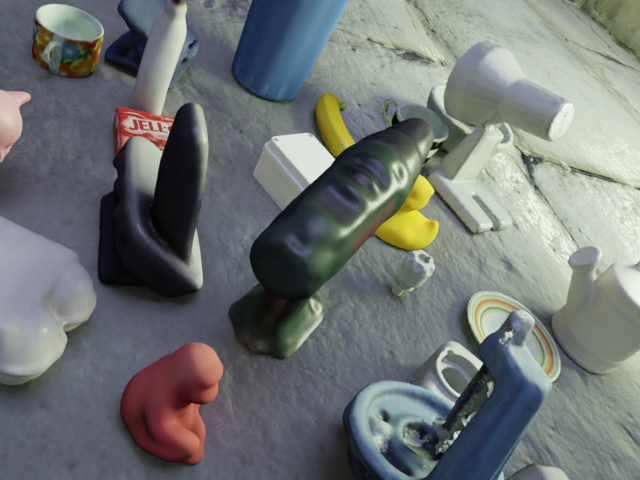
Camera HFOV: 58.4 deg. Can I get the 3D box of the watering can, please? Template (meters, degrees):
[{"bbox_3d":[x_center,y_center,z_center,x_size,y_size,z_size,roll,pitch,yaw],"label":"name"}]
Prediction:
[{"bbox_3d":[0.384,0.072,0.708,0.173,0.194,0.101,16,41,-21],"label":"watering can"}]

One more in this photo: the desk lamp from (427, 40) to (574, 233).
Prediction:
[{"bbox_3d":[0.255,-0.155,0.848,0.118,0.213,0.203,-9,54,-41],"label":"desk lamp"}]

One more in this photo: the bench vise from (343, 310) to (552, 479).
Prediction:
[{"bbox_3d":[0.098,0.163,0.386,0.122,0.219,0.207,0,48,-35],"label":"bench vise"}]

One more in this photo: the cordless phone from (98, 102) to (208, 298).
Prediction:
[{"bbox_3d":[-0.127,-0.054,0.492,0.094,0.185,0.147,5,45,-31],"label":"cordless phone"}]

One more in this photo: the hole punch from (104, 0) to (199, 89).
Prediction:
[{"bbox_3d":[-0.209,-0.267,0.742,0.101,0.091,0.108,23,39,-12],"label":"hole punch"}]

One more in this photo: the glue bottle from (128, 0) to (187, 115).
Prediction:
[{"bbox_3d":[-0.175,-0.215,0.643,0.037,0.173,0.078,18,40,-18],"label":"glue bottle"}]

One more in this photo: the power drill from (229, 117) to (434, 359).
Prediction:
[{"bbox_3d":[0.005,0.002,0.505,0.075,0.208,0.230,38,38,6],"label":"power drill"}]

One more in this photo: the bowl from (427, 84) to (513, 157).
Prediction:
[{"bbox_3d":[0.246,-0.192,0.996,0.168,0.074,0.167,20,40,-17],"label":"bowl"}]

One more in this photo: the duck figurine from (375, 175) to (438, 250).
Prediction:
[{"bbox_3d":[0.112,-0.043,0.729,0.104,0.086,0.077,30,38,-3],"label":"duck figurine"}]

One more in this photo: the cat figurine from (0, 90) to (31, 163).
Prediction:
[{"bbox_3d":[-0.300,-0.086,0.459,0.128,0.117,0.067,-6,52,-39],"label":"cat figurine"}]

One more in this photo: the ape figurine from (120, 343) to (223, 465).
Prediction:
[{"bbox_3d":[-0.098,0.109,0.410,0.076,0.092,0.078,32,38,-1],"label":"ape figurine"}]

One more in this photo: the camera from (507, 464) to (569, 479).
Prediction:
[{"bbox_3d":[0.229,0.263,0.467,0.137,0.100,0.143,16,41,-21],"label":"camera"}]

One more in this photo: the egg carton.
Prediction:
[{"bbox_3d":[-0.243,0.035,0.407,0.150,0.069,0.107,26,38,-8],"label":"egg carton"}]
